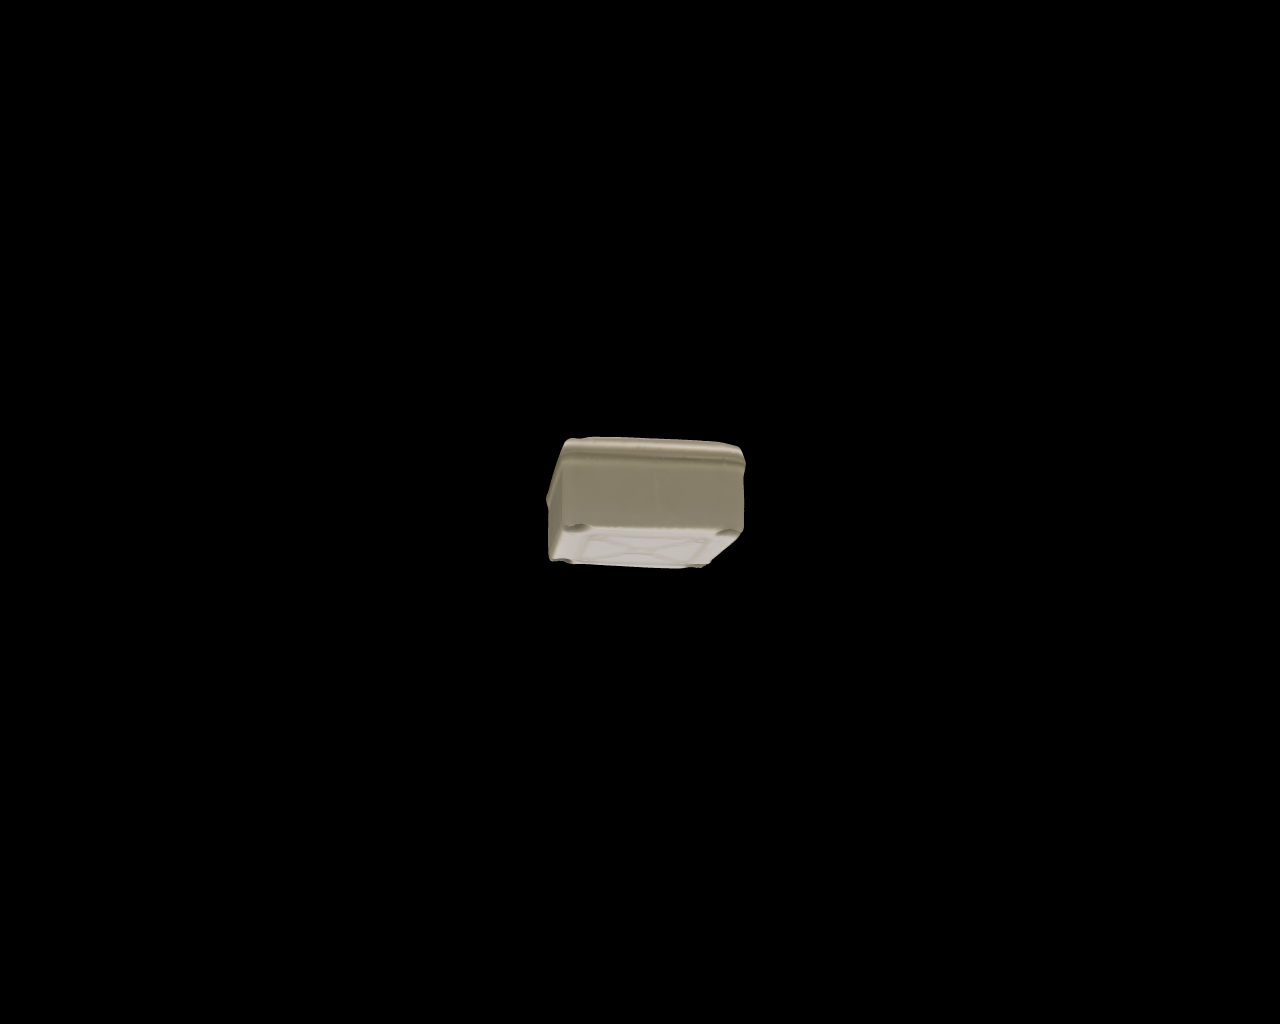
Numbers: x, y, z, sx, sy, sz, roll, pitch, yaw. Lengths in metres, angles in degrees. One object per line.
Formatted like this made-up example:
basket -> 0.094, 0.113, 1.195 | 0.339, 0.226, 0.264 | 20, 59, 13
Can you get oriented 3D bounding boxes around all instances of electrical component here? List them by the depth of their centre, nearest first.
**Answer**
electrical component -> 0.001, -0.003, 0.650 | 0.109, 0.056, 0.108 | 3, -15, -9
